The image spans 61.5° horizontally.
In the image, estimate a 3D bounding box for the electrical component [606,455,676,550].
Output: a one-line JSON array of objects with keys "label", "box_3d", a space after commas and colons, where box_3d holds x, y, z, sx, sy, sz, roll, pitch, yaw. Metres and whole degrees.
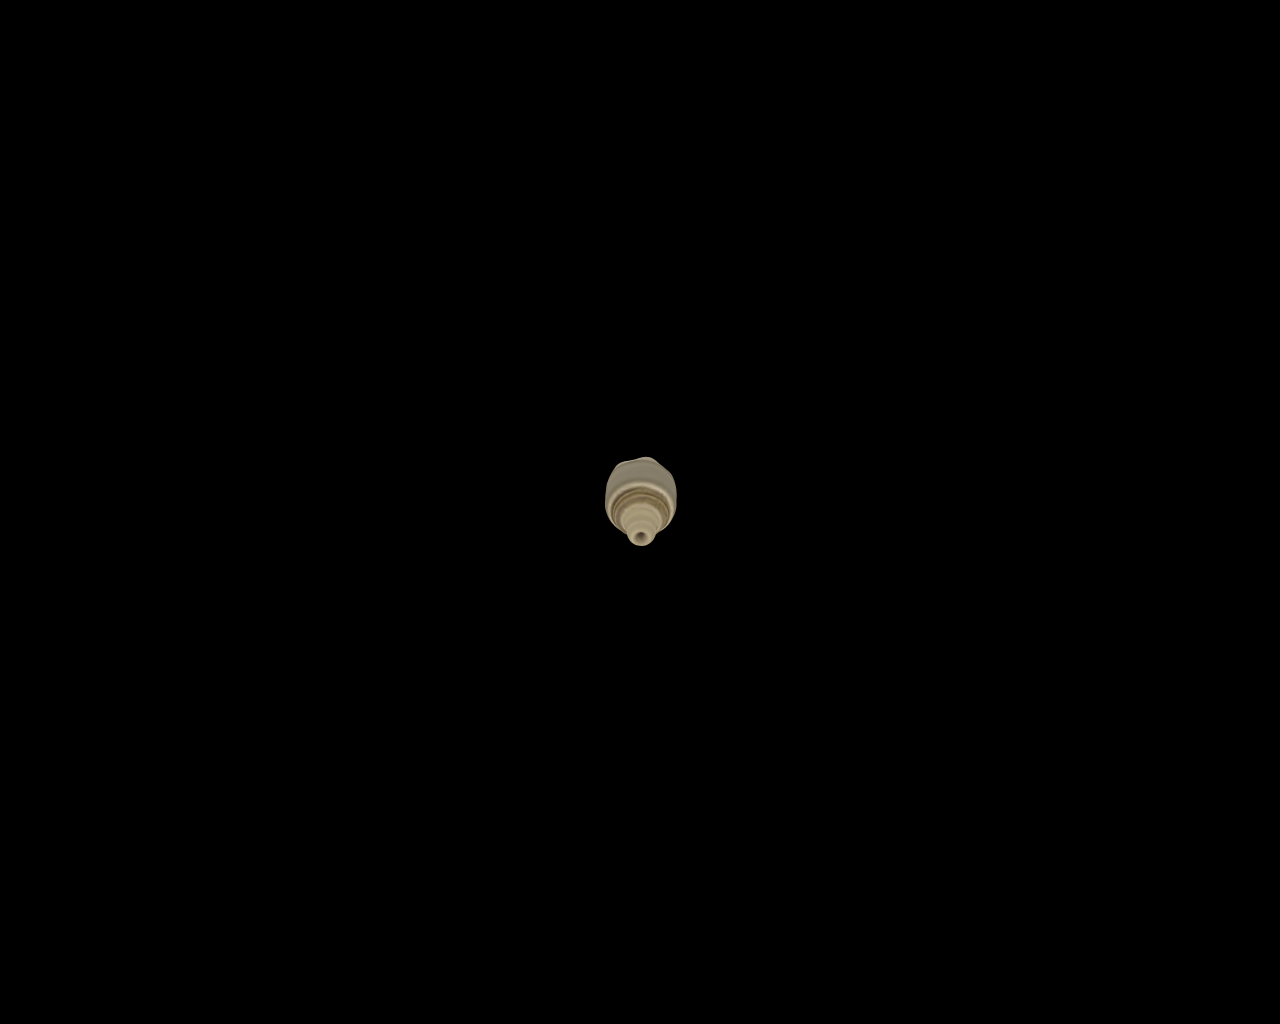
[{"label": "electrical component", "box_3d": [0.001, -0.003, 0.650, 0.043, 0.043, 0.062, 0, 36, 0]}]
